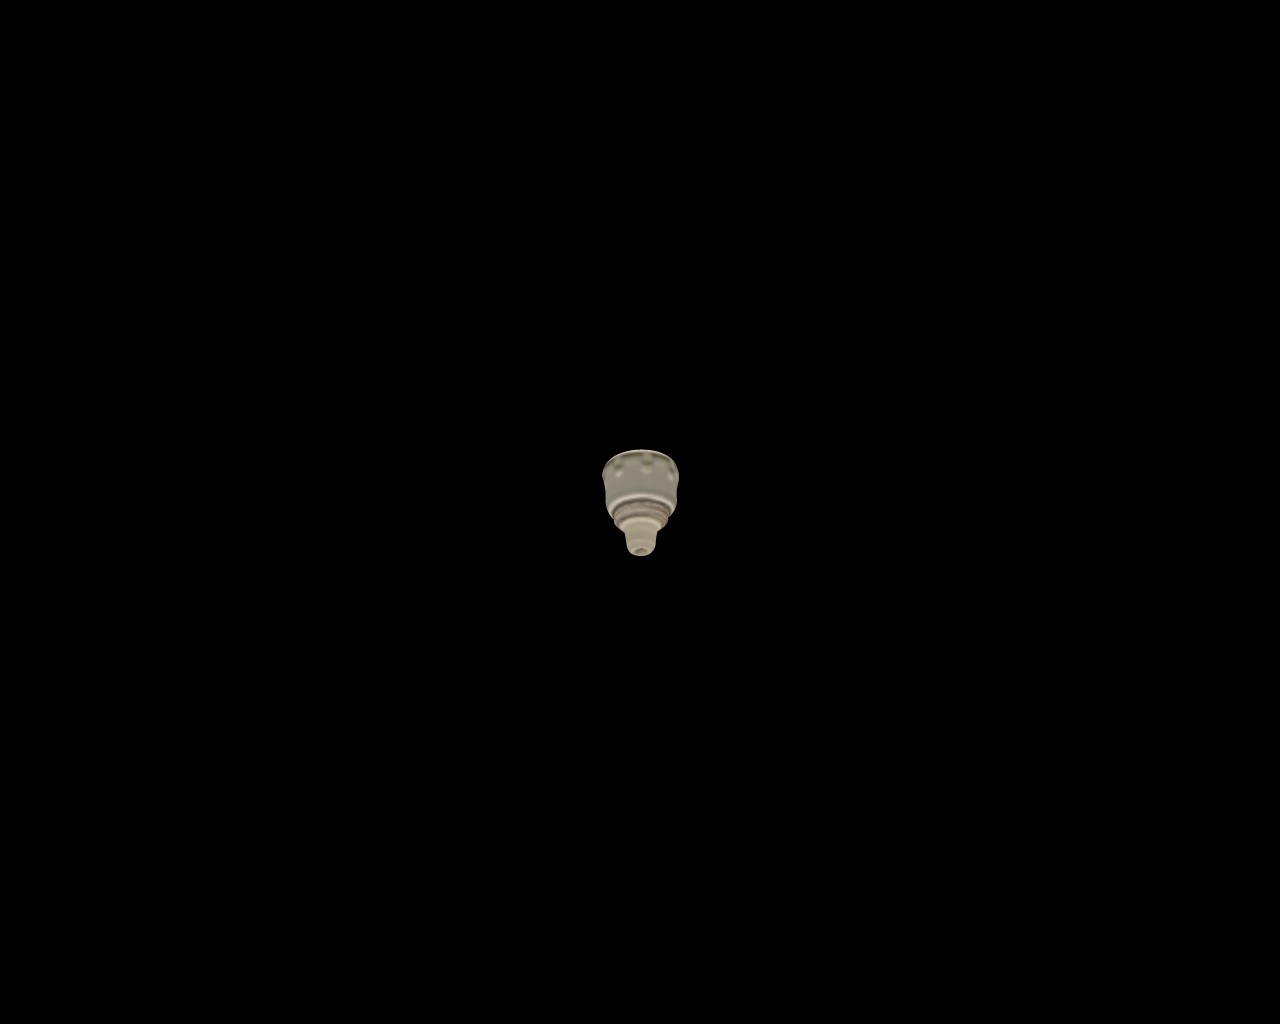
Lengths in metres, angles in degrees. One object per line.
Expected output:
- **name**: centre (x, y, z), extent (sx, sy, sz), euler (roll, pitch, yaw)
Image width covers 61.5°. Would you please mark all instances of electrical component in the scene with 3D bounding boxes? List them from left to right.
- **electrical component**: centre (0.001, -0.003, 0.650), extent (0.048, 0.062, 0.048), euler (0, -27, 0)
